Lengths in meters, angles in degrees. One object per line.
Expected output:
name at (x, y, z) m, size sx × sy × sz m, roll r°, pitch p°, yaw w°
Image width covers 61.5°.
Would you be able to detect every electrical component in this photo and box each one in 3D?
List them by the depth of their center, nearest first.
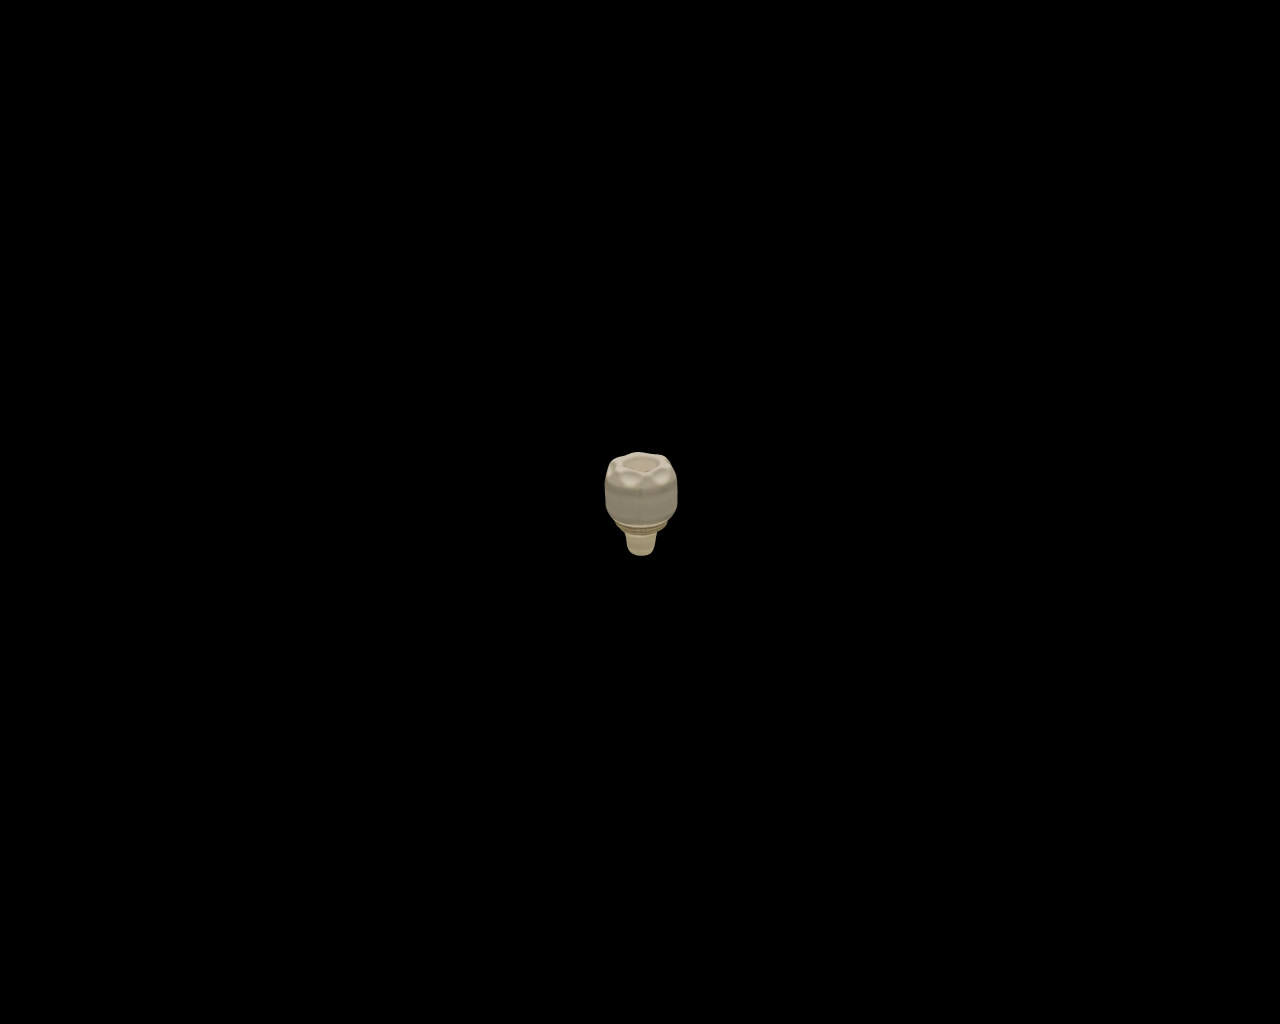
electrical component at (0.001, -0.003, 0.650) m, size 0.043 × 0.062 × 0.043 m, roll 0°, pitch 24°, yaw 0°
